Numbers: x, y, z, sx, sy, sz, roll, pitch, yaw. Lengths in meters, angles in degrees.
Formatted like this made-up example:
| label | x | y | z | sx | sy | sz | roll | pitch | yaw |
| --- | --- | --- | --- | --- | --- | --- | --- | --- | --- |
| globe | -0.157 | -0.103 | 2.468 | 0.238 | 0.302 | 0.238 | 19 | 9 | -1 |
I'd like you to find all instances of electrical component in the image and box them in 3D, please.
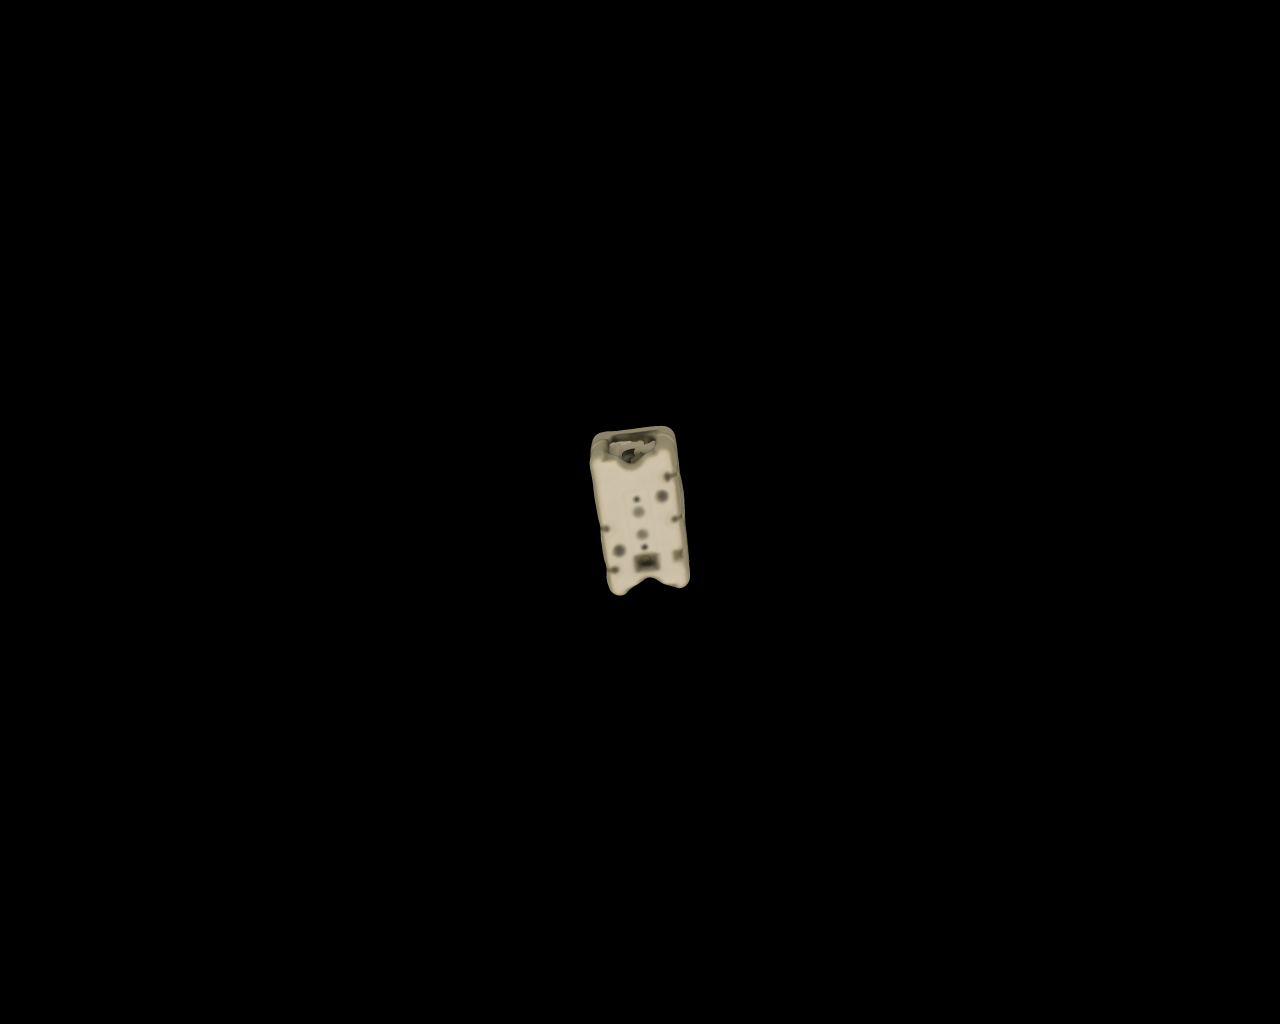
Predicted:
| label | x | y | z | sx | sy | sz | roll | pitch | yaw |
| --- | --- | --- | --- | --- | --- | --- | --- | --- | --- |
| electrical component | 0.001 | -0.003 | 0.650 | 0.050 | 0.089 | 0.056 | -7 | 20 | 2 |
